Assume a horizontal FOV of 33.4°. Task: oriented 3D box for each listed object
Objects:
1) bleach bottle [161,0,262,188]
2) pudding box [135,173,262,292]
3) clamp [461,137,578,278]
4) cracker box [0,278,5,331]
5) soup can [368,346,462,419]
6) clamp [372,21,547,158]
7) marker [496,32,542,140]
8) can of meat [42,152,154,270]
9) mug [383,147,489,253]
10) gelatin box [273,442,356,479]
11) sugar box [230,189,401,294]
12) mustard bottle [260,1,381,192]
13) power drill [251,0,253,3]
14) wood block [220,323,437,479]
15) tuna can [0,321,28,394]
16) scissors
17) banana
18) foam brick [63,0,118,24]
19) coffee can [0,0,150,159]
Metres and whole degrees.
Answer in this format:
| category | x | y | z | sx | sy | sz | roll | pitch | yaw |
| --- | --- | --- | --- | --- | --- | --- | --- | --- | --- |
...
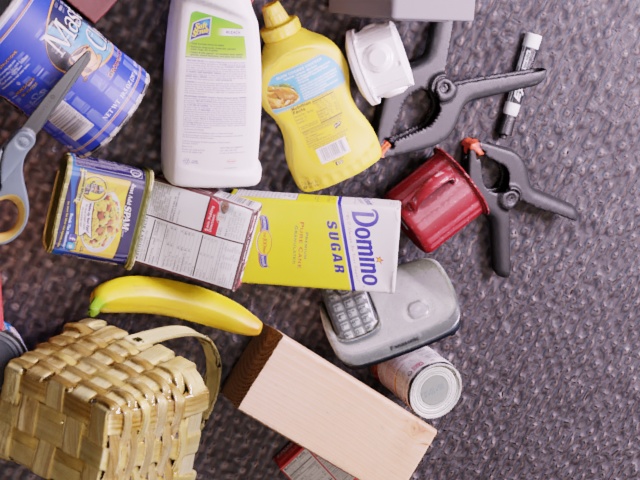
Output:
| category | x | y | z | sx | sy | sz | roll | pitch | yaw |
| --- | --- | --- | --- | --- | --- | --- | --- | --- | --- |
| bleach bottle | -0.094 | -0.173 | 1.001 | 0.102 | 0.068 | 0.251 | -2 | 121 | -19 |
| pudding box | -0.123 | -0.008 | 1.062 | 0.113 | 0.039 | 0.090 | 17 | 103 | 5 |
| clamp | 0.222 | -0.053 | 1.222 | 0.120 | 0.039 | 0.171 | -34 | 115 | -12 |
| cracker box | -0.377 | -0.016 | 0.959 | 0.164 | 0.072 | 0.214 | -6 | 107 | -23 |
| soup can | 0.106 | 0.150 | 1.196 | 0.068 | 0.102 | 0.068 | -7 | 107 | -22 |
| clamp | 0.138 | -0.163 | 1.151 | 0.164 | 0.036 | 0.210 | 37 | 91 | -19 |
| marker | 0.222 | -0.172 | 1.198 | 0.020 | 0.020 | 0.121 | 11 | 100 | -26 |
| can of meat | -0.216 | -0.029 | 1.032 | 0.083 | 0.057 | 0.102 | 11 | 100 | -23 |
| mug | 0.121 | -0.042 | 1.145 | 0.081 | 0.117 | 0.093 | -38 | 77 | -3 |
| gelatin box | 0.000 | 0.258 | 1.224 | 0.073 | 0.030 | 0.089 | -42 | 115 | -6 |
| sugar box | -0.007 | 0.001 | 1.097 | 0.176 | 0.048 | 0.093 | 4 | 105 | 5 |
| mustard bottle | -0.014 | -0.150 | 1.081 | 0.096 | 0.058 | 0.191 | -24 | 114 | 0 |
| power drill | -0.039 | -0.319 | 1.024 | 0.184 | 0.057 | 0.187 | 42 | 85 | -28 |
| wood block | 0.008 | 0.184 | 1.148 | 0.206 | 0.090 | 0.091 | 33 | 84 | -17 |
| tuna can | -0.328 | 0.119 | 1.040 | 0.086 | 0.034 | 0.086 | -7 | 107 | -21 |
| scissors | -0.252 | -0.070 | 0.931 | 0.202 | 0.016 | 0.096 | -37 | 125 | 1 |
| banana | -0.154 | 0.068 | 1.082 | 0.197 | 0.070 | 0.037 | 8 | 126 | -34 |
| foam brick | -0.221 | -0.241 | 0.970 | 0.078 | 0.053 | 0.051 | 40 | 87 | -26 |
| coffee can | -0.239 | -0.156 | 0.958 | 0.140 | 0.103 | 0.103 | 40 | 87 | -27 |
